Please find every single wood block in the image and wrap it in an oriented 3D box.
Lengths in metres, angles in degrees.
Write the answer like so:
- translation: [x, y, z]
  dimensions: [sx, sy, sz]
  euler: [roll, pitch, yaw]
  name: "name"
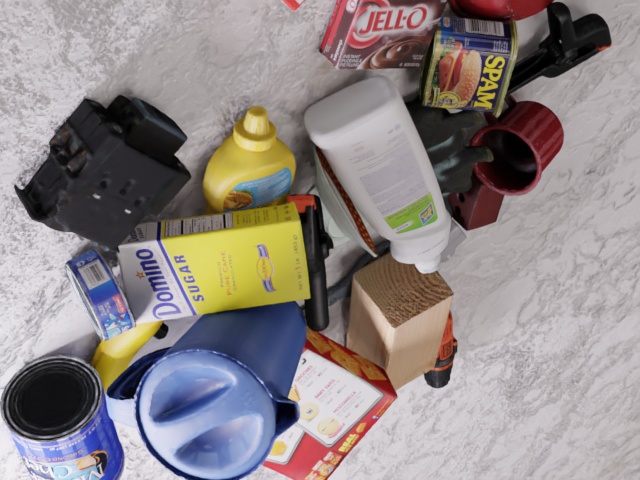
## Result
- translation: [0.096, 0.105, 1.343]
  dimensions: [0.090, 0.090, 0.206]
  euler: [-29, 154, -17]
  name: "wood block"

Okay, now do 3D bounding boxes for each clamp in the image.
- translation: [-0.007, 0.001, 1.123]
  dimensions: [0.039, 0.120, 0.171]
  euler: [-4, 136, 2]
  name: "clamp"
- translation: [0.269, -0.219, 1.194]
  dimensions: [0.209, 0.036, 0.165]
  euler: [-23, 163, -37]
  name: "clamp"

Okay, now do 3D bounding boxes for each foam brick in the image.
- translation: [0.192, -0.060, 1.314]
  dimensions: [0.051, 0.053, 0.078]
  euler: [-20, 139, -29]
  name: "foam brick"

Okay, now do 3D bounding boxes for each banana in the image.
- translation: [-0.209, 0.130, 1.130]
  dimensions: [0.069, 0.037, 0.198]
  euler: [-8, 143, -25]
  name: "banana"

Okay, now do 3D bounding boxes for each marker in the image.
- translation: [-0.194, 0.078, 1.116]
  dimensions: [0.020, 0.020, 0.121]
  euler: [-42, 146, 2]
  name: "marker"

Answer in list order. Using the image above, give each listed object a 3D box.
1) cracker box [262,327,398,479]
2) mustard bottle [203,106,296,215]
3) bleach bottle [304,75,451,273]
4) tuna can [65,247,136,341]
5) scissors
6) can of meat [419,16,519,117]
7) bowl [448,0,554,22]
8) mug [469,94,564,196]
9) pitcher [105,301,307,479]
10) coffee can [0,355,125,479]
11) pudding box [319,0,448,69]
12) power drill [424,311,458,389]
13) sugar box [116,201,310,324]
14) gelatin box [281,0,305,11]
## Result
- translation: [-0.041, 0.185, 1.272]
  dimensions: [0.213, 0.072, 0.164]
  euler: [31, 106, -26]
  name: "cracker box"
- translation: [-0.071, -0.051, 1.056]
  dimensions: [0.096, 0.058, 0.192]
  euler: [-20, 141, -29]
  name: "mustard bottle"
- translation: [0.074, -0.051, 1.132]
  dimensions: [0.102, 0.068, 0.250]
  euler: [-26, 132, 2]
  name: "bleach bottle"
- translation: [-0.209, 0.052, 1.011]
  dimensions: [0.033, 0.086, 0.086]
  euler: [-27, 144, -17]
  name: "tuna can"
- translation: [0.025, 0.075, 1.333]
  dimensions: [0.202, 0.016, 0.096]
  euler: [-40, 147, -1]
  name: "scissors"
- translation: [0.151, -0.180, 1.100]
  dimensions: [0.084, 0.057, 0.102]
  euler: [6, 138, -2]
  name: "can of meat"
- translation: [0.207, -0.279, 1.078]
  dimensions: [0.162, 0.055, 0.162]
  euler: [-26, 144, -21]
  name: "bowl"
- translation: [0.228, -0.121, 1.249]
  dimensions: [0.093, 0.117, 0.081]
  euler: [-18, -161, 47]
  name: "mug"
- translation: [-0.095, 0.127, 1.060]
  dimensions: [0.145, 0.149, 0.242]
  euler: [-48, -176, 18]
  name: "pitcher"
- translation: [-0.264, 0.201, 1.109]
  dimensions: [0.102, 0.103, 0.140]
  euler: [-27, 144, -20]
  name: "coffee can"
- translation: [0.063, -0.211, 1.025]
  dimensions: [0.113, 0.039, 0.090]
  euler: [-10, 135, -39]
  name: "pudding box"
- translation: [0.113, 0.188, 1.514]
  dimensions: [0.187, 0.057, 0.184]
  euler: [-32, 142, -19]
  name: "power drill"
- translation: [-0.102, 0.023, 1.029]
  dimensions: [0.176, 0.048, 0.093]
  euler: [-10, 120, -4]
  name: "sugar box"
- translation: [-0.017, -0.251, 0.909]
  dimensions: [0.089, 0.030, 0.073]
  euler: [-46, 145, 7]
  name: "gelatin box"
